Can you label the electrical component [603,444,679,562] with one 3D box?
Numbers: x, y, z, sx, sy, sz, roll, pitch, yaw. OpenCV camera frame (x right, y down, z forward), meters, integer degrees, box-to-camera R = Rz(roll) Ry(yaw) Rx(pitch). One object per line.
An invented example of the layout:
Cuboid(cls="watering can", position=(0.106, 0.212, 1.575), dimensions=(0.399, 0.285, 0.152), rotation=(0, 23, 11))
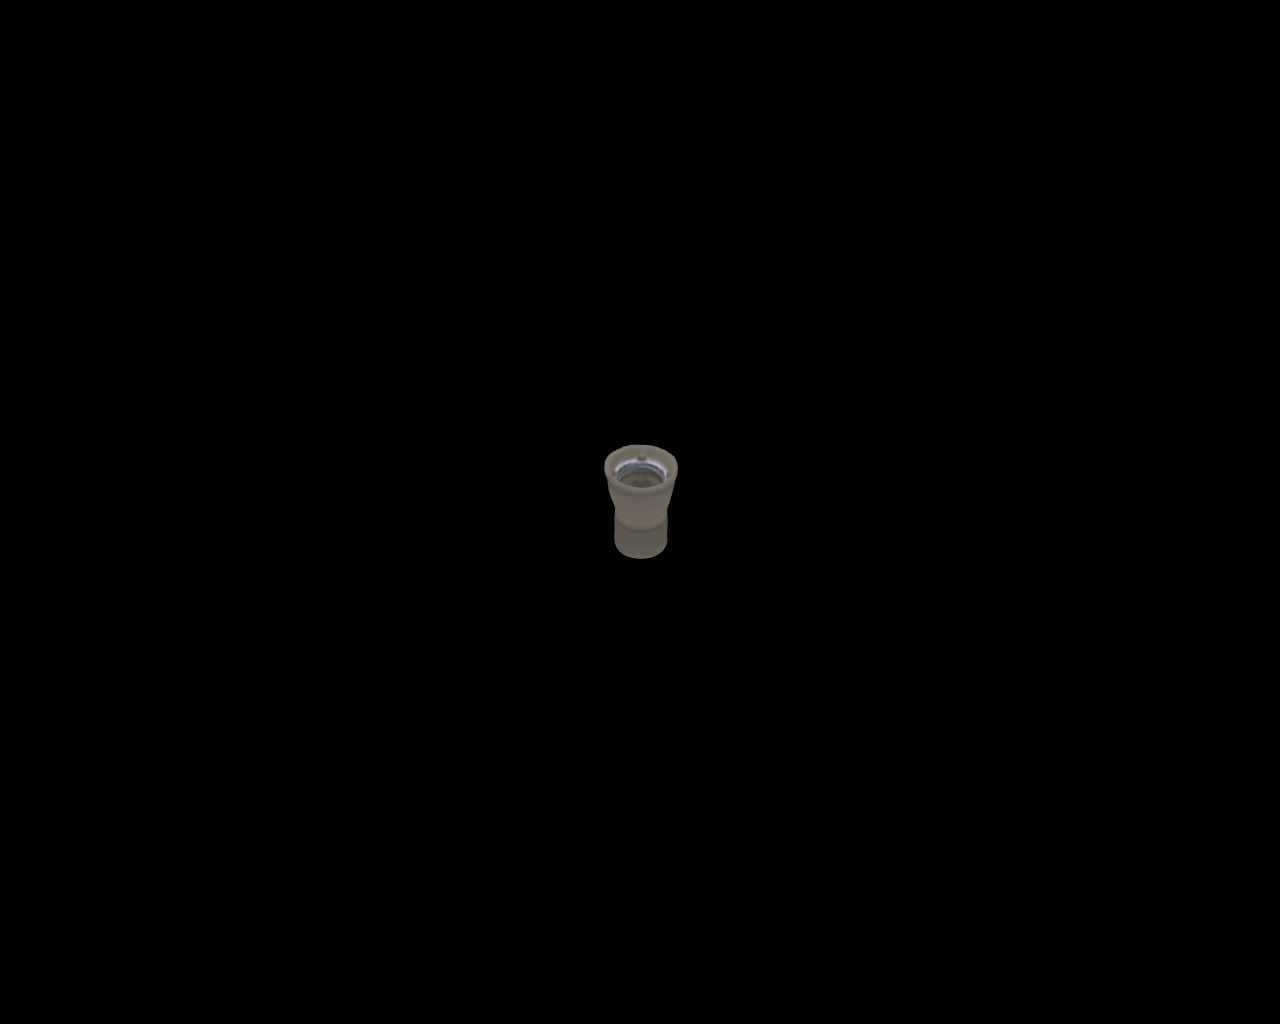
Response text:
Cuboid(cls="electrical component", position=(0.001, -0.003, 0.650), dimensions=(0.044, 0.065, 0.044), rotation=(0, 39, 0))
